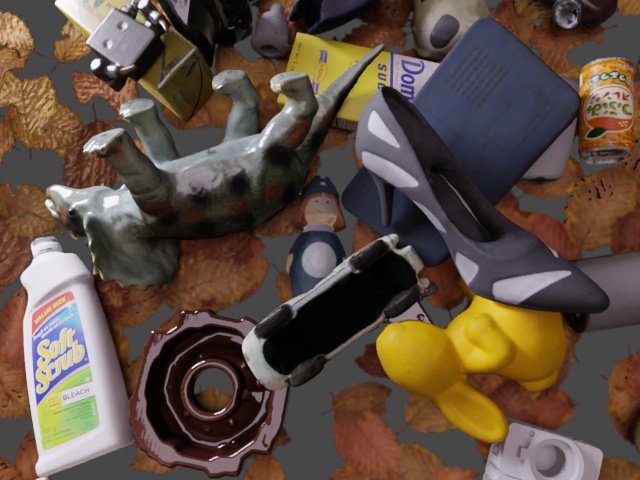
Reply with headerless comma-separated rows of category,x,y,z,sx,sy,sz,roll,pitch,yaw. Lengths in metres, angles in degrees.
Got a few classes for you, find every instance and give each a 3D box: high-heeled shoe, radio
high-heeled shoe,0.135,-0.040,0.461,0.249,0.145,0.086,24,41,32
radio,0.140,-0.091,0.549,0.131,0.073,0.229,40,112,7

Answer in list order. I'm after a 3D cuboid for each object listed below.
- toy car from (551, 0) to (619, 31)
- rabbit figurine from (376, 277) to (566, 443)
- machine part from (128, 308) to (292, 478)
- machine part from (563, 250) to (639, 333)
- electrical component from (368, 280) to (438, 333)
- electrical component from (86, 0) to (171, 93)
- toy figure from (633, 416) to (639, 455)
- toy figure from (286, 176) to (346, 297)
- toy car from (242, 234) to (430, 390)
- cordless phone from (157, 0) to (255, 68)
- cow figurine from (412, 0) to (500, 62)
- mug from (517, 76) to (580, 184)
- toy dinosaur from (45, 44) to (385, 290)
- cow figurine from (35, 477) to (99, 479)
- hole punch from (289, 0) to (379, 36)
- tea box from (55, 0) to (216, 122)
toy car,0.263,-0.325,0.633,0.089,0.053,0.202,-38,78,-18
rabbit figurine,0.142,0.110,0.538,0.173,0.122,0.162,-11,99,-11
machine part,-0.113,0.160,0.579,0.179,0.056,0.179,-1,79,4
machine part,0.341,0.046,0.550,0.243,0.079,0.079,-10,80,2
electrical component,0.097,0.087,0.591,0.094,0.021,0.063,-33,79,-2
electrical component,-0.198,-0.206,0.557,0.078,0.045,0.102,41,85,9
toy figure,0.385,0.157,0.526,0.089,0.082,0.180,33,90,23
toy figure,0.000,-0.001,0.599,0.064,0.058,0.154,10,77,-33
toy car,0.016,0.072,0.536,0.202,0.056,0.073,-35,89,-5
cordless phone,-0.094,-0.299,0.611,0.184,0.146,0.089,-37,85,-2
cow figurine,0.136,-0.304,0.627,0.127,0.085,0.194,-4,84,2
mug,0.226,-0.116,0.587,0.110,0.081,0.107,0,88,1
toy dinosaur,-0.102,-0.068,0.577,0.405,0.191,0.131,-17,37,-6
cow figurine,-0.230,0.301,0.554,0.168,0.098,0.068,29,89,28
hole punch,0.025,-0.283,0.613,0.092,0.142,0.115,30,97,-17
tea box,-0.211,-0.227,0.634,0.170,0.098,0.068,39,85,11
